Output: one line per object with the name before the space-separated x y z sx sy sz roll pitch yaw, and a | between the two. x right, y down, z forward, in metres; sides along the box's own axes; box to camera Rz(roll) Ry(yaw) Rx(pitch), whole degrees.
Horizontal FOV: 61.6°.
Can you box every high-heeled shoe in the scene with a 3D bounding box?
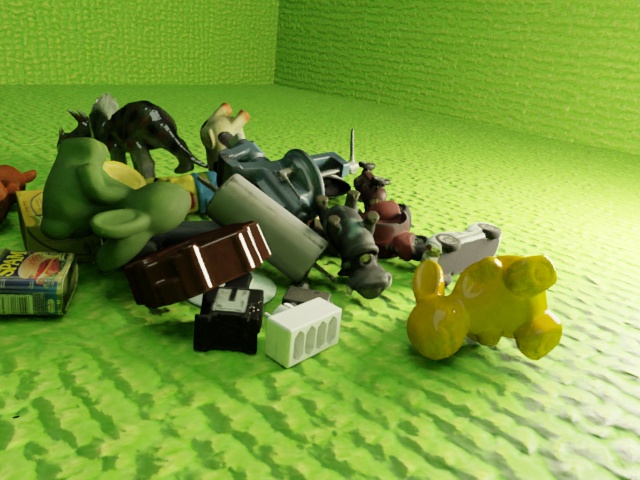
high-heeled shoe | -0.054 -0.115 1.099 0.145 0.086 0.248 14 12 37

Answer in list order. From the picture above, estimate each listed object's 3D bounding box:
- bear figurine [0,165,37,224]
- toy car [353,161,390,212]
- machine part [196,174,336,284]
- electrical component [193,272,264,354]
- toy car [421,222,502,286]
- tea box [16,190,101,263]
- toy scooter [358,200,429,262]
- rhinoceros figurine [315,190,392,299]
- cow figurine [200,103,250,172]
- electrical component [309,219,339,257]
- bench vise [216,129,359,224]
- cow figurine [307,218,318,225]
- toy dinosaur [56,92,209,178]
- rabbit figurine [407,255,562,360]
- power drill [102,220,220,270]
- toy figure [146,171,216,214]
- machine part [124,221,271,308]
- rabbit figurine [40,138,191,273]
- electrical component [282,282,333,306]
bear figurine | -0.549 -0.095 0.878 0.120 0.131 0.196 -24 32 -3
toy car | 0.098 -0.107 1.123 0.053 0.089 0.202 6 22 -10
machine part | -0.074 -0.016 0.765 0.243 0.079 0.079 36 24 1
electrical component | -0.105 0.082 0.636 0.075 0.047 0.119 4 20 -6
toy car | 0.223 0.019 0.851 0.202 0.073 0.056 -13 31 -40
tea box | -0.396 -0.023 0.809 0.098 0.068 0.170 -9 24 -33
toy scooter | 0.100 -0.014 0.911 0.135 0.075 0.184 -2 26 -10
rhinoceros figurine | 0.045 0.006 0.785 0.073 0.112 0.190 -9 38 -13
cow figurine | -0.193 -0.161 1.078 0.086 0.194 0.127 32 61 21
electrical component | -0.001 -0.002 0.895 0.078 0.045 0.102 30 17 -18
bench vise | -0.046 -0.114 0.911 0.240 0.128 0.224 -19 41 -32
cow figurine | -0.055 -0.063 1.008 0.168 0.068 0.098 20 19 30
toy dinosaur | -0.371 -0.217 1.097 0.405 0.192 0.131 -1 21 36
rabbit figurine | 0.173 0.077 0.641 0.173 0.121 0.163 -24 28 -19
power drill | -0.233 -0.022 0.834 0.207 0.085 0.232 1 22 -23
toy figure | -0.243 -0.084 0.993 0.180 0.082 0.089 -14 9 -27
machine part | -0.152 0.025 0.666 0.179 0.056 0.179 -18 9 3
rabbit figurine | -0.257 -0.047 0.690 0.170 0.121 0.159 5 43 -1
electrical component | -0.015 0.081 0.697 0.063 0.021 0.094 9 20 8
